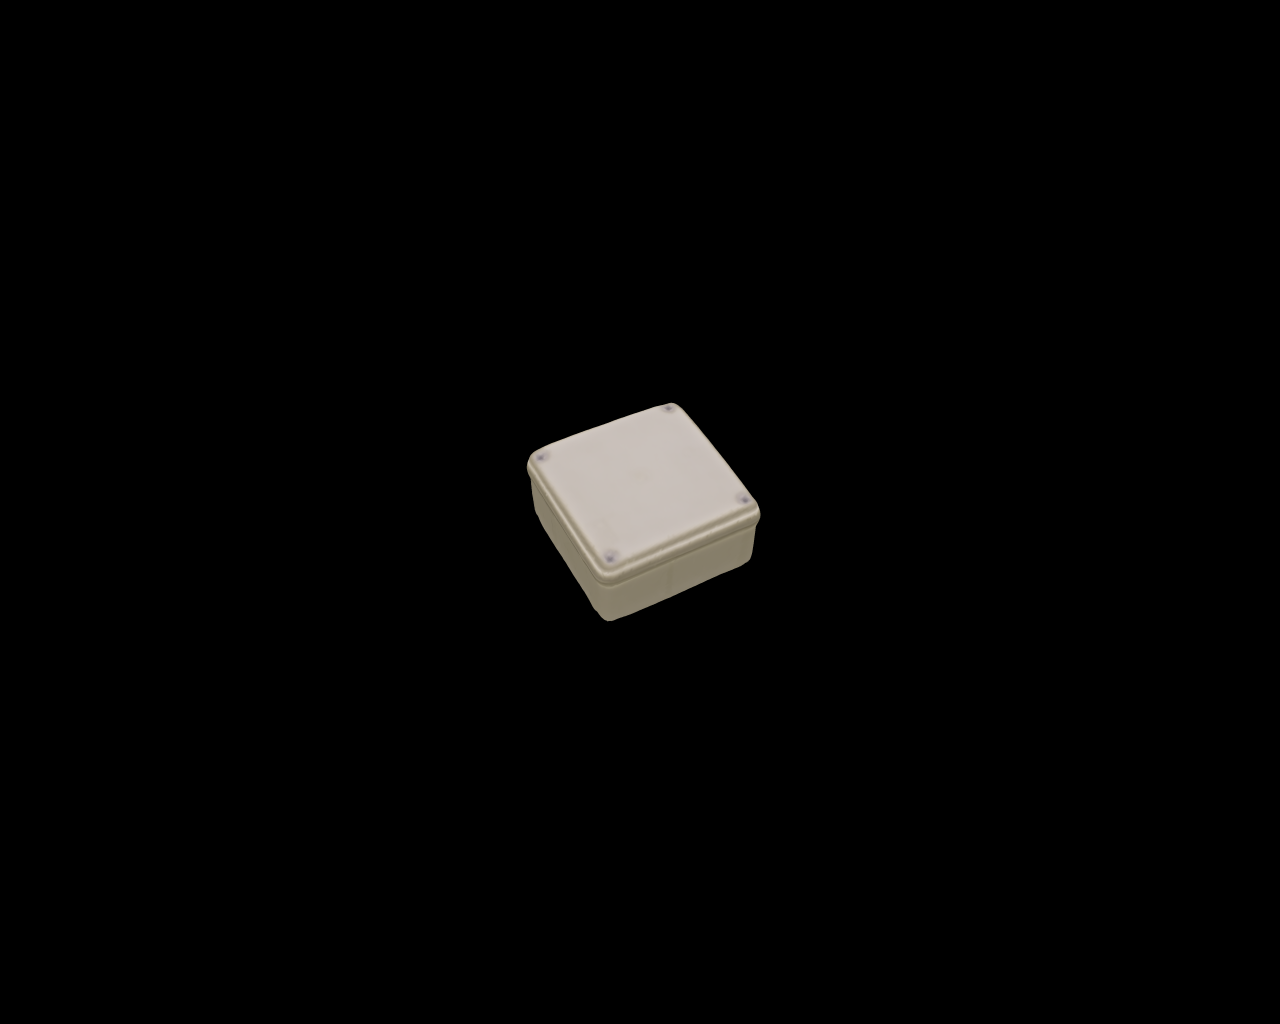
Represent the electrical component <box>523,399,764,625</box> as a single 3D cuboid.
[{"bbox_3d":[0.001,-0.003,0.650,0.109,0.109,0.056,-22,-38,-18],"label":"electrical component"}]
